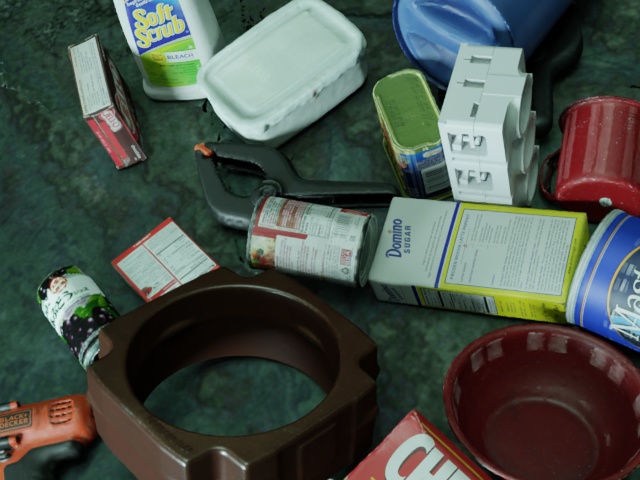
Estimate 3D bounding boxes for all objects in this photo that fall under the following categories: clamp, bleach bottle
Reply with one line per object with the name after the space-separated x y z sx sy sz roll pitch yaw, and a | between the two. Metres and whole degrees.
-0.049 -0.027 1.023 0.210 0.036 0.164 28 68 25 | clamp
-0.167 -0.244 1.067 0.103 0.251 0.068 0 57 15 | bleach bottle
0.196 -0.176 1.054 0.120 0.039 0.171 20 59 20 | clamp

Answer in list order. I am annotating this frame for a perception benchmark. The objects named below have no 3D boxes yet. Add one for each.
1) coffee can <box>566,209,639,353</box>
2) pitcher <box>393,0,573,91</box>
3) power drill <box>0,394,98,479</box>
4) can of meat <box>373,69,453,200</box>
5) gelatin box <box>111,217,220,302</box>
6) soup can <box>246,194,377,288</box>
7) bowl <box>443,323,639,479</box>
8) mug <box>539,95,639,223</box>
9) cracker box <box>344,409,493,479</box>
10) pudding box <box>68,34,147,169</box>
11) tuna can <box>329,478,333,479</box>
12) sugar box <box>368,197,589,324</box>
0.281 0.047 0.844 0.140 0.103 0.102 24 66 27 | coffee can
0.180 -0.263 1.017 0.145 0.149 0.242 20 54 35 | pitcher
-0.276 0.228 0.904 0.184 0.057 0.187 -14 55 5 | power drill
0.090 -0.097 1.003 0.057 0.084 0.102 -20 55 2 | can of meat
-0.143 0.031 1.015 0.073 0.030 0.089 -40 56 -14 | gelatin box
-0.006 0.001 0.941 0.102 0.068 0.068 10 60 13 | soup can
0.174 0.141 0.826 0.162 0.055 0.162 -1 43 0 | bowl
0.244 -0.065 0.946 0.117 0.093 0.081 -13 54 45 | mug
0.054 0.255 0.764 0.164 0.072 0.213 42 75 15 | cracker box
-0.222 -0.144 1.114 0.039 0.090 0.113 -23 54 0 | pudding box
-0.008 0.232 0.844 0.086 0.033 0.086 -7 56 11 | tuna can
0.139 0.016 0.936 0.176 0.048 0.093 5 59 25 | sugar box
